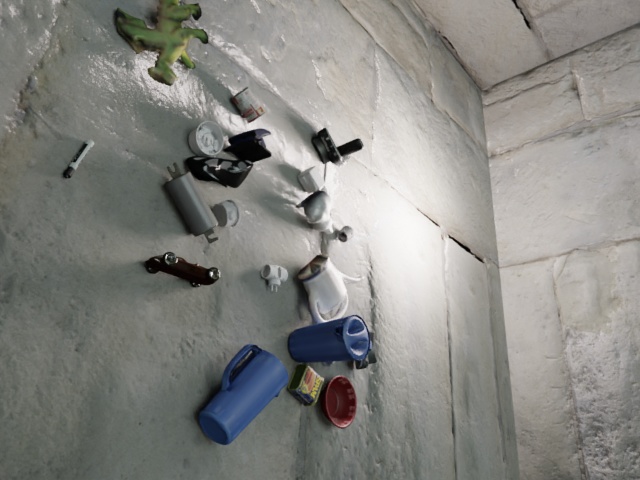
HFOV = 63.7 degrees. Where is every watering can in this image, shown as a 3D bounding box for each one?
[{"bbox_3d":[0.039,0.147,1.790,0.222,0.103,0.354,62,35,-13],"label":"watering can"}]

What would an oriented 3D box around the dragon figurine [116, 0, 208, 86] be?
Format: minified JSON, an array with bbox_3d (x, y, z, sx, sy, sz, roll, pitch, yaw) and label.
[{"bbox_3d":[-0.472,-0.631,1.501,0.244,0.121,0.412,-13,82,-44],"label":"dragon figurine"}]

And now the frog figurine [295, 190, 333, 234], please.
[{"bbox_3d":[0.006,-0.093,1.841,0.159,0.121,0.139,53,20,-6],"label":"frog figurine"}]
